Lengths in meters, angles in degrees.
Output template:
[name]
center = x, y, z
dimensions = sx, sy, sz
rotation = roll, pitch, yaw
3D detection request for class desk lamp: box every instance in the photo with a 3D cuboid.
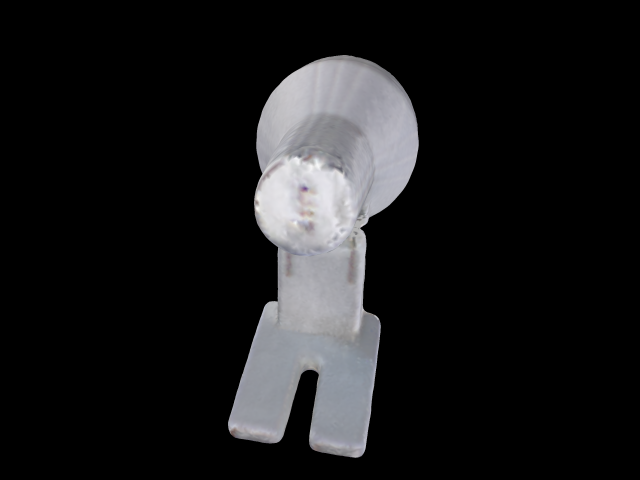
[desk lamp]
center = 0.004, 0.001, 0.400
dimensions = 0.118, 0.214, 0.203
rotation = 5, 40, 7
